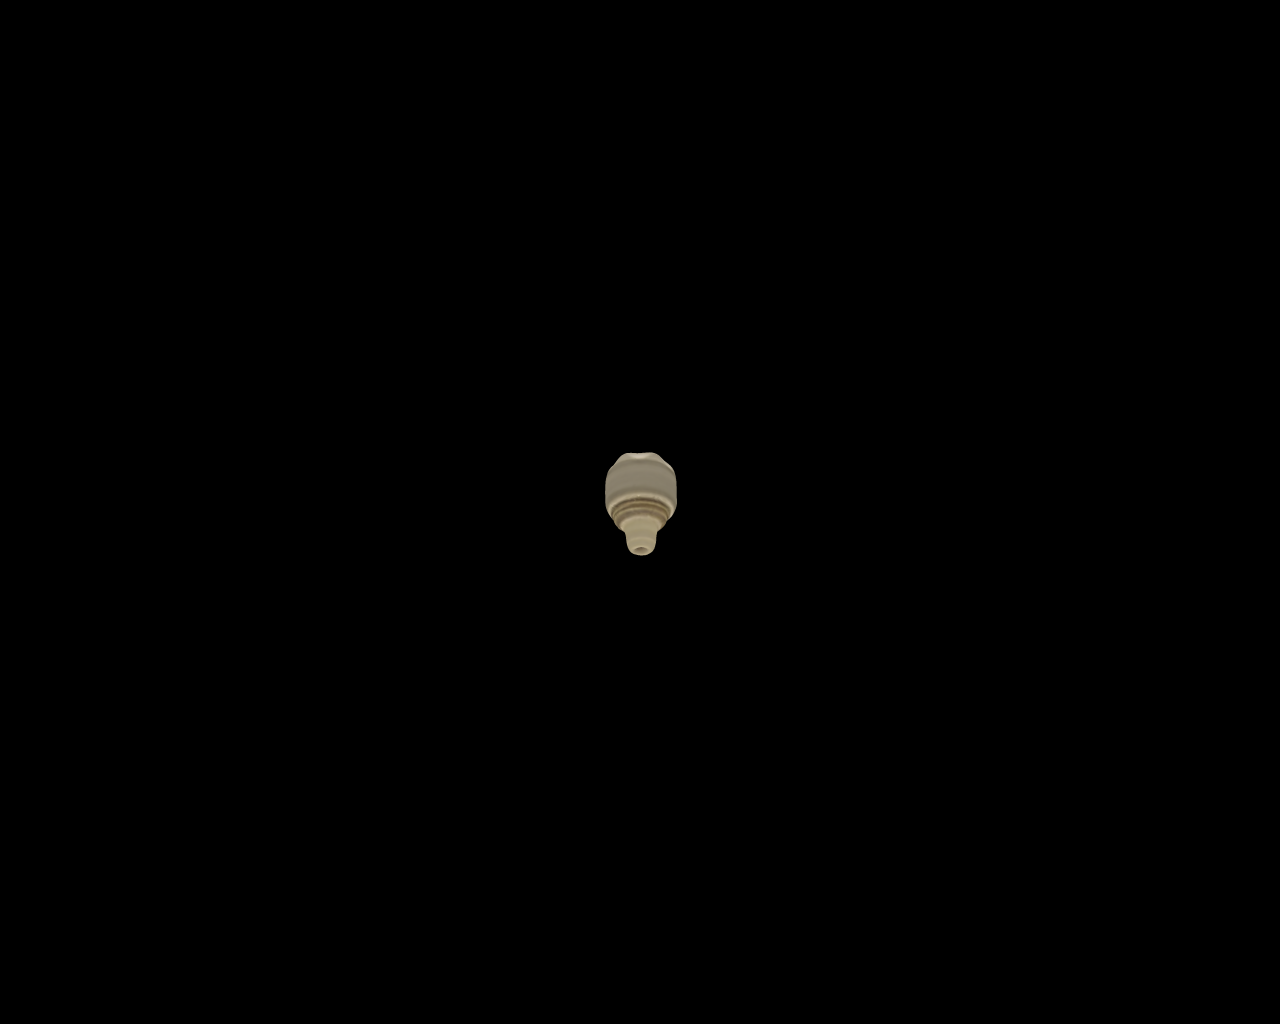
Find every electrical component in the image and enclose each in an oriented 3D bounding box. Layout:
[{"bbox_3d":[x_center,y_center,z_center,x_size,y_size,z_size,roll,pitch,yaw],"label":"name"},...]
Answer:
[{"bbox_3d":[0.001,-0.003,0.650,0.043,0.062,0.043,0,-31,0],"label":"electrical component"}]
